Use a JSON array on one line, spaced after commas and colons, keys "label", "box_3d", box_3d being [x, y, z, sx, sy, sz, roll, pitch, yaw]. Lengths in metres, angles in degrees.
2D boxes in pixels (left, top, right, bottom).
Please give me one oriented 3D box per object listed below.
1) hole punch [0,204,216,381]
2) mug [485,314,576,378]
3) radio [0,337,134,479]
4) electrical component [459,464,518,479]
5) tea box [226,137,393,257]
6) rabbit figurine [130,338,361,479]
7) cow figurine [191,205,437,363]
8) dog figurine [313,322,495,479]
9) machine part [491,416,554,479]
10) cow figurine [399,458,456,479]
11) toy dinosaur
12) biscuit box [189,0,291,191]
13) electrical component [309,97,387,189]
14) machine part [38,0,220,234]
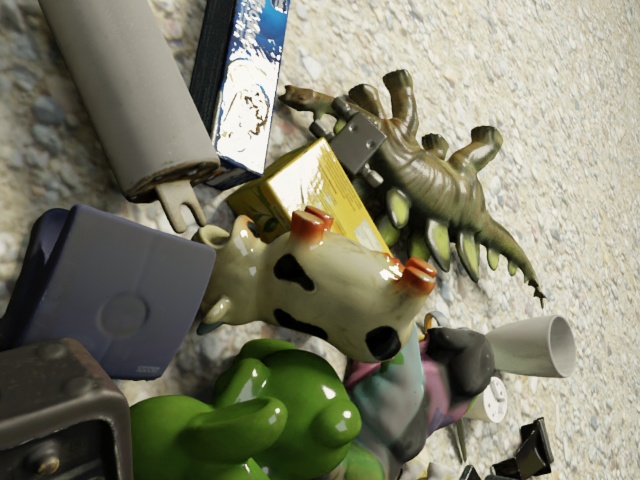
[{"label": "hole punch", "box_3d": [-0.146, 0.039, 0.379, 0.142, 0.092, 0.115, 22, 70, -42]}, {"label": "mug", "box_3d": [0.287, 0.142, 0.741, 0.109, 0.107, 0.080, -23, 97, -47]}, {"label": "radio", "box_3d": [-0.214, 0.142, 0.268, 0.229, 0.073, 0.131, -11, 117, -44]}, {"label": "electrical component", "box_3d": [0.226, 0.338, 0.682, 0.075, 0.048, 0.119, -42, 111, -40]}, {"label": "tea box", "box_3d": [-0.001, -0.002, 0.532, 0.098, 0.068, 0.169, -43, 108, -41]}, {"label": "rabbit figurine", "box_3d": [-0.066, 0.152, 0.401, 0.170, 0.159, 0.121, -3, 93, -28]}, {"label": "cow figurine", "box_3d": [-0.017, 0.039, 0.440, 0.085, 0.195, 0.127, -37, 151, -80]}, {"label": "dog figurine", "box_3d": [0.078, 0.190, 0.532, 0.191, 0.108, 0.219, 16, 74, -19]}, {"label": "machine part", "box_3d": [0.292, 0.306, 0.758, 0.139, 0.039, 0.084, -6, 90, -45]}, {"label": "cow figurine", "box_3d": [0.142, 0.322, 0.593, 0.167, 0.068, 0.098, 47, 58, -21]}, {"label": "toy dinosaur", "box_3d": [0.146, -0.051, 0.662, 0.471, 0.105, 0.198, 25, 72, -27]}, {"label": "biscuit box", "box_3d": [-0.078, -0.151, 0.499, 0.059, 0.063, 0.202, 21, 67, -39]}, {"label": "electrical component", "box_3d": [0.036, -0.098, 0.548, 0.094, 0.021, 0.063, 43, 75, -3]}, {"label": "machine part", "box_3d": [-0.143, -0.118, 0.405, 0.079, 0.079, 0.243, -21, 85, -43]}]
